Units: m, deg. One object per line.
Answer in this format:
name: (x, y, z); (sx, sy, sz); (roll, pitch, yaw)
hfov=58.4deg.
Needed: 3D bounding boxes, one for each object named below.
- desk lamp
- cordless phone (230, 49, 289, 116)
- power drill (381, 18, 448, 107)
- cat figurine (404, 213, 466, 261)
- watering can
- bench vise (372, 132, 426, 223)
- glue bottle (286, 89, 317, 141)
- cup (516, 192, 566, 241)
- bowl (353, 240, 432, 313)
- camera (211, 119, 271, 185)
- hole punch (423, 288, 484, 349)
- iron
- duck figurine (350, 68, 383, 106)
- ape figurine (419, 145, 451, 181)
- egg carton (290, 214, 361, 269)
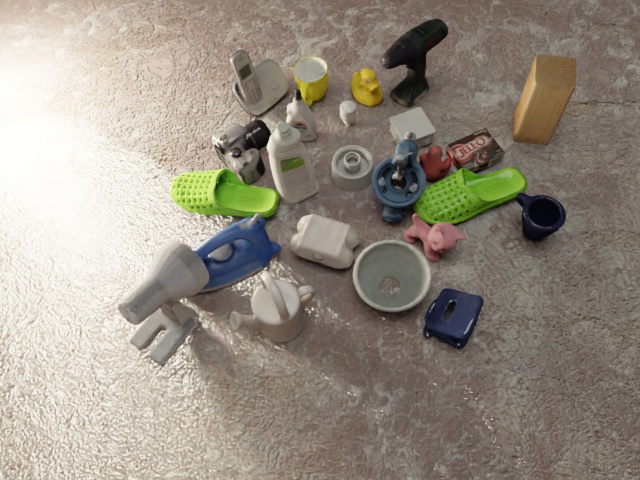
desk lamp: (-0.315, 0.126, 1.165); (0.117, 0.214, 0.203); (30, 68, 17)
cordless phone: (-0.159, -0.422, 1.458); (0.094, 0.185, 0.148); (37, 70, 20)
power drill: (0.229, -0.439, 1.432); (0.075, 0.208, 0.230); (37, 70, 20)
cat figurine: (0.252, -0.014, 1.260); (0.127, 0.118, 0.067); (38, 71, 20)
watering can: (-0.093, 0.136, 1.158); (0.100, 0.194, 0.173); (38, 71, 20)
bench vise: (0.174, -0.172, 1.289); (0.121, 0.220, 0.207); (-4, 62, 1)
glue bottle: (-0.049, -0.307, 1.398); (0.078, 0.173, 0.037); (0, 62, 4)
cup: (0.477, -0.048, 1.278); (0.092, 0.095, 0.117); (-39, 67, -16)
bowl: (0.154, 0.088, 1.237); (0.167, 0.075, 0.167); (-1, 62, 3)
camera: (-0.179, -0.234, 1.408); (0.137, 0.101, 0.143); (-37, 66, -15)
hole punch: (0.274, 0.158, 1.185); (0.101, 0.091, 0.109); (24, 66, 15)
iron: (-0.220, 0.028, 1.251); (0.258, 0.141, 0.118); (-29, 64, -11)
duck figurine: (0.122, -0.411, 1.493); (0.077, 0.086, 0.104); (-32, 65, -13)
ape figurine: (0.273, -0.190, 1.366); (0.077, 0.092, 0.076); (30, 68, 18)
egg carton: (0.012, 0.005, 1.291); (0.150, 0.069, 0.107); (16, 65, 11)
